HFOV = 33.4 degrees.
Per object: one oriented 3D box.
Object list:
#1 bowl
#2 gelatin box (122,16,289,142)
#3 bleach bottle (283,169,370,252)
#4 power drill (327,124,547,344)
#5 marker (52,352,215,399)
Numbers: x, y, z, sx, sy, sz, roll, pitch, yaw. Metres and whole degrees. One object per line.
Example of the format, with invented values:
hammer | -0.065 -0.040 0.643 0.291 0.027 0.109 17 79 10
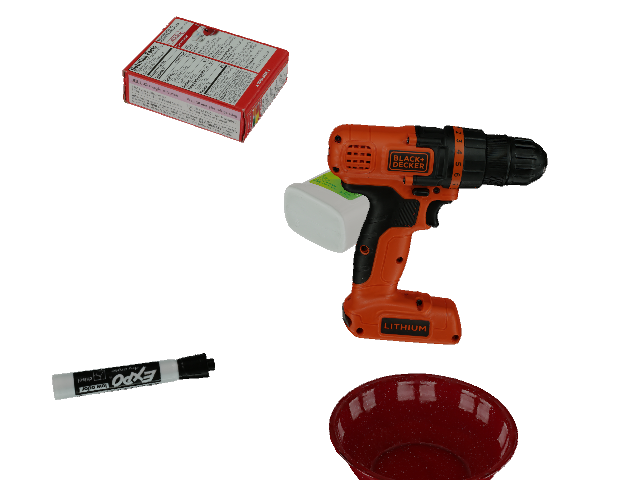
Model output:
bowl | 0.088 0.182 0.926 0.162 0.055 0.162 -1 28 0
gelatin box | -0.075 -0.108 0.706 0.089 0.030 0.073 19 46 12
bleach bottle | 0.078 -0.076 1.289 0.103 0.068 0.250 28 45 35
power drill | 0.093 -0.007 0.915 0.184 0.188 0.057 4 16 0
marker | -0.140 0.102 0.805 0.121 0.020 0.020 -7 1 -11
